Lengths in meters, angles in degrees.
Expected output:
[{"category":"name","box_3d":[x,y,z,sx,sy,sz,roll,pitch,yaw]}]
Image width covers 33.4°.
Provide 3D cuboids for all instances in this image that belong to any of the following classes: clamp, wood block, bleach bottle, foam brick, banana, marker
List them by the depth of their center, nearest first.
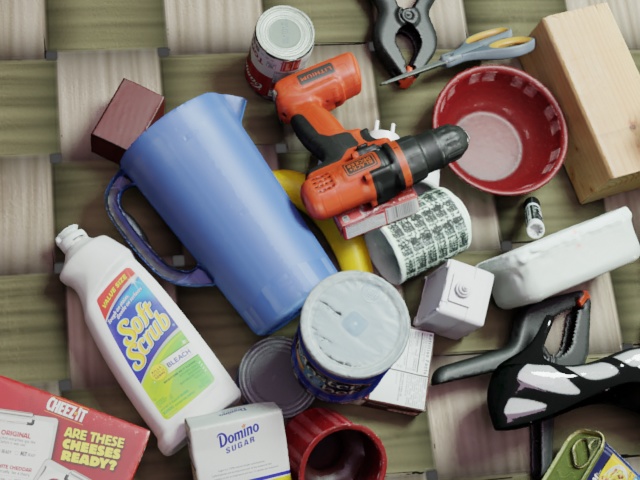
[{"category":"bleach bottle","box_3d":[-0.193,0.092,1.094,0.102,0.068,0.251,-37,80,-17]},{"category":"foam brick","box_3d":[-0.209,-0.126,1.163,0.051,0.053,0.078,26,70,-1]},{"category":"clamp","box_3d":[0.225,0.130,1.165,0.164,0.036,0.209,36,69,-8]},{"category":"banana","box_3d":[0.002,-0.015,1.177,0.198,0.037,0.070,45,99,8]},{"category":"marker","box_3d":[0.238,-0.026,1.186,0.020,0.121,0.020,2,106,8]},{"category":"wood block","box_3d":[0.321,-0.160,1.249,0.090,0.090,0.206,-15,76,-16]},{"category":"clamp","box_3d":[0.090,-0.267,1.268,0.120,0.039,0.171,8,72,-6]}]

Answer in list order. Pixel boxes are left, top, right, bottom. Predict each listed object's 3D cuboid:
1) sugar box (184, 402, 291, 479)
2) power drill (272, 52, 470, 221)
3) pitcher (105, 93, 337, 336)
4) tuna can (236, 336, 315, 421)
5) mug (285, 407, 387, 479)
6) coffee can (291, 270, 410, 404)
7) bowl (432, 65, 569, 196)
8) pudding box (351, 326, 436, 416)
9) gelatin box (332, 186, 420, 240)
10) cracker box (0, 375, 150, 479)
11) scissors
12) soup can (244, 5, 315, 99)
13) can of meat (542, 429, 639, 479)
[{"category":"sugar box","box_3d":[-0.073,0.252,1.039,0.093,0.048,0.176,-9,98,-14]},{"category":"power drill","box_3d":[0.042,-0.119,1.133,0.184,0.057,0.188,-23,50,-7]},{"category":"pitcher","box_3d":[-0.099,-0.017,1.116,0.243,0.149,0.144,54,38,5]},{"category":"tuna can","box_3d":[-0.044,0.146,1.117,0.086,0.034,0.086,3,73,-9]},{"category":"mug","box_3d":[0.011,0.228,1.069,0.093,0.082,0.117,-17,105,-18]},{"category":"coffee can","box_3d":[0.026,0.099,1.046,0.102,0.140,0.103,2,71,-5]},{"category":"bowl","box_3d":[0.201,-0.118,1.232,0.162,0.055,0.162,3,72,-9]},{"category":"pudding box","box_3d":[0.062,0.132,1.139,0.113,0.039,0.090,13,71,-8]},{"category":"gelatin box","box_3d":[0.051,-0.048,1.131,0.089,0.030,0.073,-21,52,-6]},{"category":"cracker box","box_3d":[-0.278,0.259,1.021,0.164,0.072,0.213,21,69,-4]},{"category":"scissors","box_3d":[0.168,-0.208,1.227,0.201,0.096,0.016,-32,123,-36]},{"category":"soup can","box_3d":[-0.045,-0.208,1.191,0.068,0.102,0.068,3,73,-9]},{"category":"can of meat","box_3d":[0.284,0.264,1.116,0.084,0.058,0.102,43,71,-17]}]
